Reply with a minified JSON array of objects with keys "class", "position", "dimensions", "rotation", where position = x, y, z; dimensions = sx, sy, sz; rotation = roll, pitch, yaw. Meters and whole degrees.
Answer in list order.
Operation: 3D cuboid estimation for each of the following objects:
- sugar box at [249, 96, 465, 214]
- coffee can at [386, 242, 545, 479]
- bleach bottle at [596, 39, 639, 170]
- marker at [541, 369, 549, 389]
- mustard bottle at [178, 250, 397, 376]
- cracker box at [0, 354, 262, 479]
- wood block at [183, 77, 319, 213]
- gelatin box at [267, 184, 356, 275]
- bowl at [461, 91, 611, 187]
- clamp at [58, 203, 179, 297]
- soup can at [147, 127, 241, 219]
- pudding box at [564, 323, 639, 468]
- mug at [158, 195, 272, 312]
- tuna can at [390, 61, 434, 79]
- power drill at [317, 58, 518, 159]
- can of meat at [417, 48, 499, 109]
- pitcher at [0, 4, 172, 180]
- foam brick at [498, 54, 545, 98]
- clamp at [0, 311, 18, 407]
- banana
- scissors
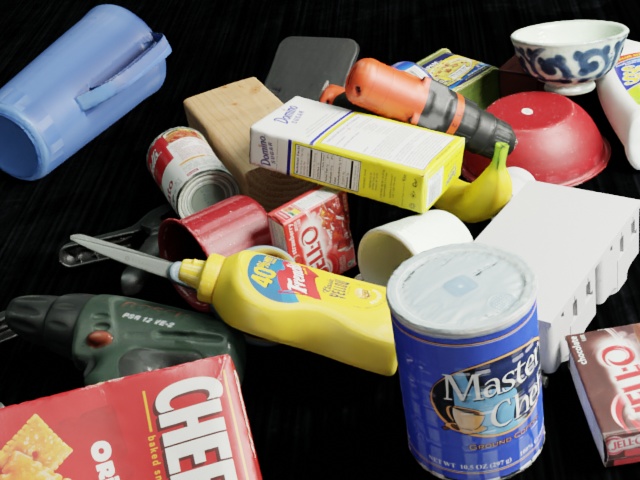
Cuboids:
[{"class":"sugar box","position":[0.033,-0.081,0.976],"dimensions":[0.176,0.048,0.093],"rotation":[15,32,24]},{"class":"coffee can","position":[0.105,0.088,0.759],"dimensions":[0.103,0.140,0.103],"rotation":[-8,33,5]},{"class":"bleach bottle","position":[0.341,-0.162,1.155],"dimensions":[0.102,0.068,0.251],"rotation":[-10,30,0]},{"class":"marker","position":[0.123,0.099,0.849],"dimensions":[0.121,0.020,0.020],"rotation":[11,38,31]},{"class":"mustard bottle","position":[-0.023,0.051,0.872],"dimensions":[0.191,0.058,0.096],"rotation":[16,25,3]},{"class":"cracker box","position":[-0.142,0.180,0.687],"dimensions":[0.213,0.072,0.164],"rotation":[-14,64,-4]},{"class":"wood block","position":[-0.066,-0.088,1.130],"dimensions":[0.090,0.091,0.206],"rotation":[-20,34,-15]},{"class":"gelatin box","position":[-0.006,0.001,0.975],"dimensions":[0.073,0.089,0.030],"rotation":[-29,40,-27]},{"class":"bowl","position":[0.221,-0.111,1.116],"dimensions":[0.162,0.055,0.162],"rotation":[-8,32,5]},{"class":"clamp","position":[-0.176,-0.002,1.078],"dimensions":[0.120,0.039,0.171],"rotation":[19,36,31]},{"class":"soup can","position":[-0.127,-0.062,1.069],"dimensions":[0.068,0.068,0.102],"rotation":[-20,37,-15]},{"class":"pudding box","position":[0.237,0.109,0.781],"dimensions":[0.090,0.039,0.113],"rotation":[-9,32,2]},{"class":"mug","position":[-0.097,0.012,1.000],"dimensions":[0.081,0.093,0.117],"rotation":[-27,-1,-33]},{"class":"tuna can","position":[0.096,-0.155,1.192],"dimensions":[0.033,0.086,0.086],"rotation":[-33,38,-34]},{"class":"power drill","position":[0.086,-0.124,1.088],"dimensions":[0.184,0.057,0.188],"rotation":[22,-9,-20]},{"class":"can of meat","position":[0.149,-0.173,1.233],"dimensions":[0.101,0.057,0.084],"rotation":[-32,40,-30]},{"class":"pitcher","position":[-0.299,-0.181,1.309],"dimensions":[0.145,0.149,0.242],"rotation":[31,47,6]},{"class":"foam brick","position":[0.246,-0.185,1.227],"dimensions":[0.053,0.051,0.078],"rotation":[15,40,36]},{"class":"clamp","position":[-0.345,0.113,0.949],"dimensions":[0.210,0.036,0.164],"rotation":[-6,32,1]},{"class":"banana","position":[0.138,-0.051,1.022],"dimensions":[0.037,0.069,0.198],"rotation":[4,-1,-18]},{"class":"scissors","position":[-0.104,0.017,0.919],"dimensions":[0.096,0.201,0.016],"rotation":[-57,6,-18]}]
